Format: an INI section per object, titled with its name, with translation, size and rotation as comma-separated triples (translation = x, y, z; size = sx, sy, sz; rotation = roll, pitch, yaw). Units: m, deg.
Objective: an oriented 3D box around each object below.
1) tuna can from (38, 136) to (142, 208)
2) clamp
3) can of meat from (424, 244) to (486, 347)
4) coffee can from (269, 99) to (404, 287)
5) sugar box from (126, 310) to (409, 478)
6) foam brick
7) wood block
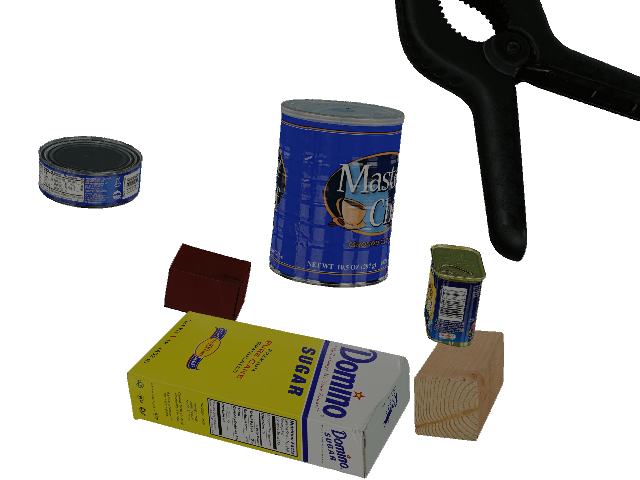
[tuna can]
translation = -0.194, -0.058, 0.900
size = 0.086, 0.034, 0.086
rotation = 7, 24, -3
[clamp]
translation = 0.106, -0.097, 0.633
size = 0.164, 0.210, 0.036
rotation = -40, -10, -23
[can of meat]
translation = 0.148, 0.061, 1.197
size = 0.057, 0.084, 0.102
rotation = 6, 19, 1
[coffee can]
translation = 0.013, -0.042, 0.897
size = 0.103, 0.140, 0.103
rotation = 5, 14, -1
[sugar box]
translation = -0.035, 0.102, 0.740
size = 0.176, 0.048, 0.093
rotation = 7, 29, 21
[foam brick]
translation = -0.118, 0.046, 1.116
size = 0.078, 0.051, 0.053
rotation = 16, 31, 4
[wood block]
translation = 0.206, 0.206, 1.557
size = 0.091, 0.090, 0.205
rotation = 3, 16, 19
